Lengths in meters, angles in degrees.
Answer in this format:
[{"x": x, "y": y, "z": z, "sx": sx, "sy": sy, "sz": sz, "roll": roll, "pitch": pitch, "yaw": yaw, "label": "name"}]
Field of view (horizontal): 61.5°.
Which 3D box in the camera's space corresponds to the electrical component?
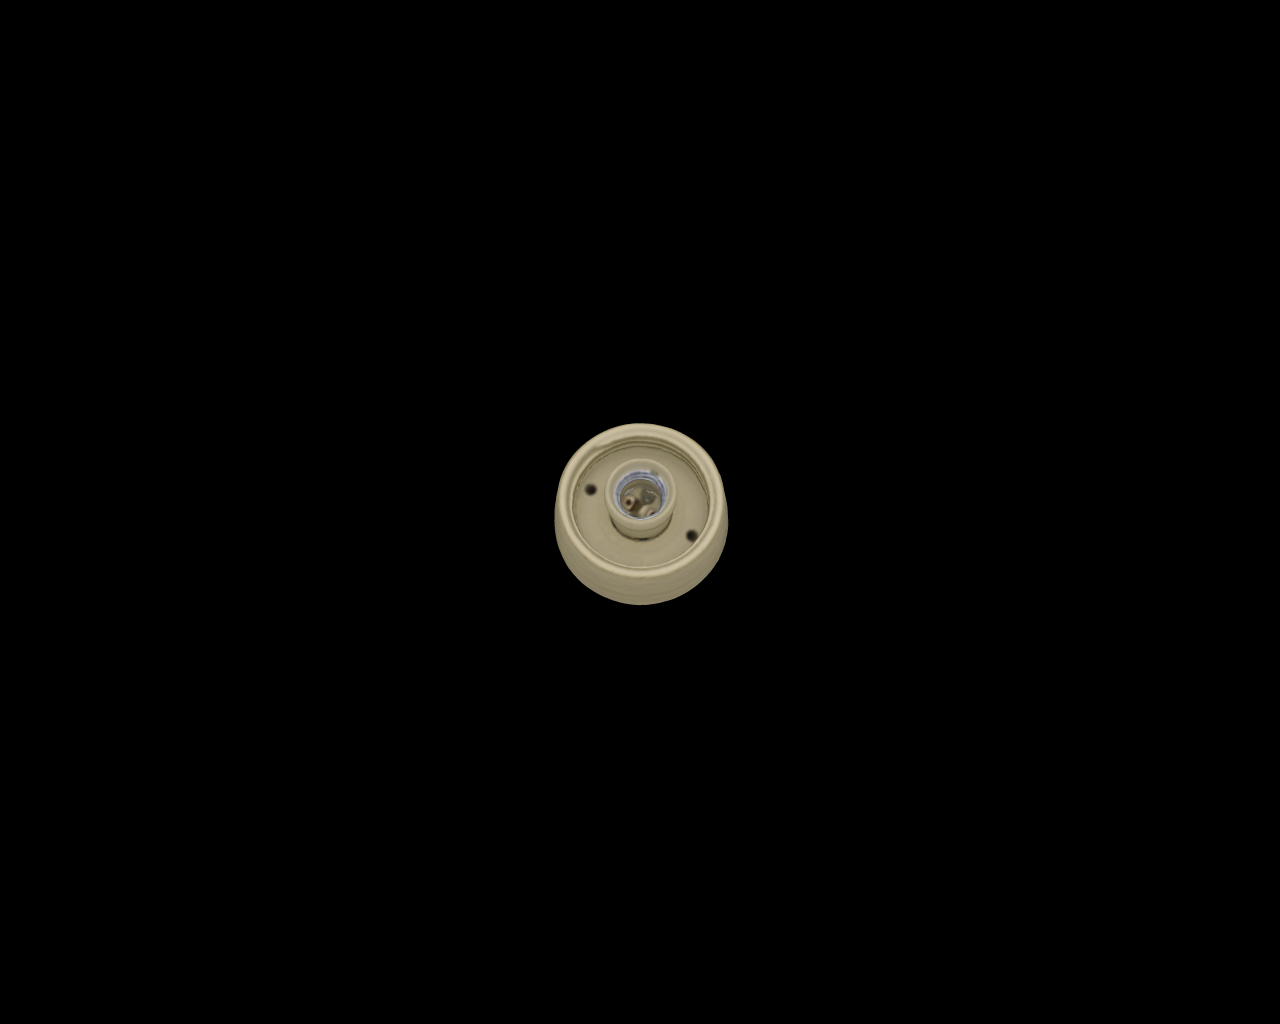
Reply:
[{"x": 0.001, "y": -0.003, "z": 0.650, "sx": 0.108, "sy": 0.108, "sz": 0.060, "roll": 0, "pitch": -19, "yaw": 0, "label": "electrical component"}]
